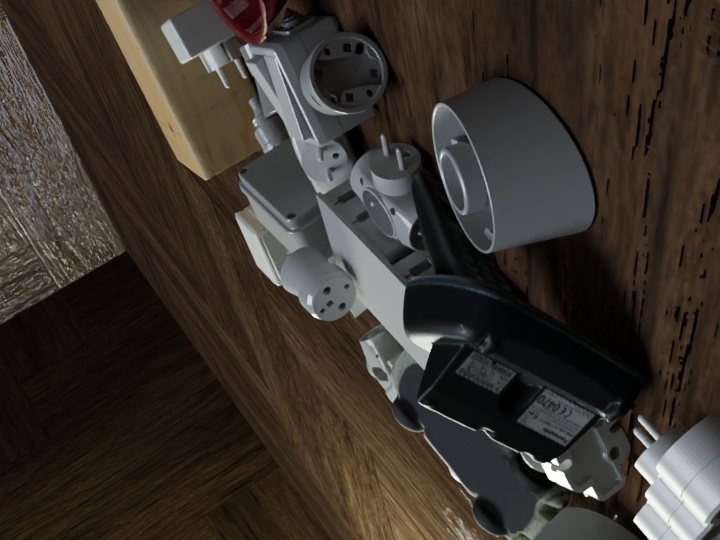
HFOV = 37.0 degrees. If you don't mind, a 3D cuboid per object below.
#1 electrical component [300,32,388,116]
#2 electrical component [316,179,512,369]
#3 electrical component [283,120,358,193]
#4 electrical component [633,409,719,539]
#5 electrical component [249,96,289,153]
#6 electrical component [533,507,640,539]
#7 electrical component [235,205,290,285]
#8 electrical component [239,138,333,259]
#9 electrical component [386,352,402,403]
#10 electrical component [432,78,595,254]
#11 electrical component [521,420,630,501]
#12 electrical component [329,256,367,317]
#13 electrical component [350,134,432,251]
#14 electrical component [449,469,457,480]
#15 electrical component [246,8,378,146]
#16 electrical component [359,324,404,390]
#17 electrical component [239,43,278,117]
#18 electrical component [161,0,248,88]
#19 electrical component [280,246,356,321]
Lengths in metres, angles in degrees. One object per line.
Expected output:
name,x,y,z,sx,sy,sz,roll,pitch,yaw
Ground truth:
electrical component,-0.013,-0.134,0.747,0.055,0.055,0.047,60,169,-10
electrical component,0.050,0.012,0.830,0.186,0.060,0.105,47,162,37
electrical component,-0.030,-0.096,0.872,0.079,0.043,0.077,-98,-14,-62
electrical component,0.183,0.113,0.611,0.073,0.052,0.138,51,164,28
electrical component,-0.086,-0.137,1.024,0.061,0.035,0.035,59,166,5
electrical component,0.183,0.229,0.822,0.108,0.060,0.108,33,150,23
electrical component,-0.090,-0.040,1.186,0.061,0.062,0.096,42,159,47
electrical component,-0.050,-0.064,0.968,0.113,0.078,0.057,43,162,46
electrical component,0.059,0.114,1.020,0.081,0.042,0.064,57,148,8
electrical component,0.082,-0.059,0.612,0.099,0.064,0.099,161,90,-82
electrical component,0.143,0.116,0.742,0.078,0.058,0.057,61,163,-14
electrical component,0.000,0.000,0.961,0.081,0.064,0.042,39,165,51
electrical component,0.028,-0.064,0.774,0.077,0.044,0.079,47,162,37
electrical component,0.110,0.183,1.034,0.040,0.040,0.046,56,160,7
electrical component,-0.041,-0.146,0.800,0.062,0.061,0.096,29,148,62
electrical component,0.031,0.094,1.094,0.077,0.043,0.079,60,161,-7
electrical component,-0.074,-0.167,0.909,0.065,0.044,0.044,65,165,-9
electrical component,-0.129,-0.202,0.965,0.076,0.066,0.047,61,165,-14
electrical component,-0.034,0.012,0.888,0.055,0.045,0.045,41,158,48
